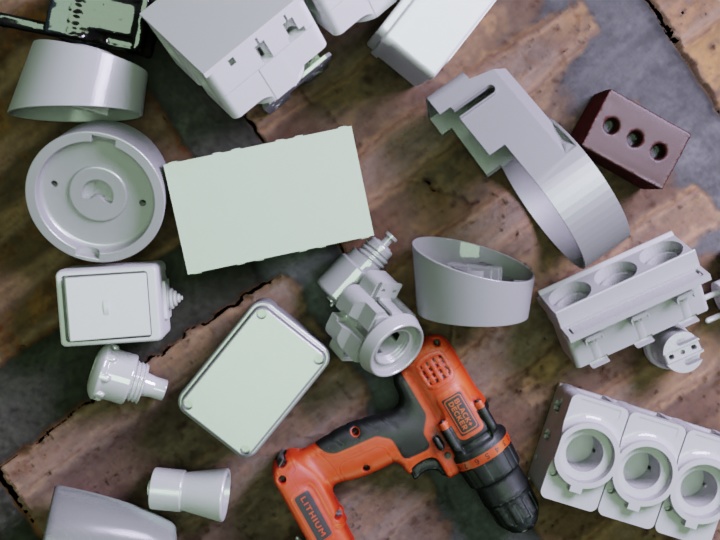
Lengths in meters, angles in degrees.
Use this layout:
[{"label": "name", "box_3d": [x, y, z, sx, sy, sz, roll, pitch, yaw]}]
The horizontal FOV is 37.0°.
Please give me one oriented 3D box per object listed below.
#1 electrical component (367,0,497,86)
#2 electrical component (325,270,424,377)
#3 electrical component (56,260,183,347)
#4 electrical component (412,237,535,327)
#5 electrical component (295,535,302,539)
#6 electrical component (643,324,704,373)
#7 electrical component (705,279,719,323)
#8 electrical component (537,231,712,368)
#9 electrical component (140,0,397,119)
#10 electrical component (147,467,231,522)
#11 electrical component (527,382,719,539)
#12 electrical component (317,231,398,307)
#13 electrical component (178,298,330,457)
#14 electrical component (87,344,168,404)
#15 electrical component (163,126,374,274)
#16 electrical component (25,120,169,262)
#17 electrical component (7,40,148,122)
[{"label": "electrical component", "box_3d": [0.062, -0.203, 0.838, 0.056, 0.108, 0.108, 38, 92, -7]}, {"label": "electrical component", "box_3d": [0.014, 0.048, 0.860, 0.058, 0.057, 0.078, 5, 120, -43]}, {"label": "electrical component", "box_3d": [-0.193, 0.026, 0.869, 0.096, 0.061, 0.061, -4, 95, -2]}, {"label": "electrical component", "box_3d": [0.090, 0.010, 0.864, 0.099, 0.099, 0.064, 1, 101, -3]}, {"label": "electrical component", "box_3d": [-0.066, 0.270, 0.883, 0.062, 0.096, 0.061, -33, 96, 30]}, {"label": "electrical component", "box_3d": [0.263, 0.065, 0.900, 0.040, 0.046, 0.040, 0, 95, -3]}, {"label": "electrical component", "box_3d": [0.322, 0.019, 0.900, 0.079, 0.044, 0.077, -24, 95, 0]}, {"label": "electrical component", "box_3d": [0.218, 0.026, 0.883, 0.121, 0.078, 0.063, -24, 115, 0]}, {"label": "electrical component", "box_3d": [-0.056, -0.207, 0.806, 0.186, 0.060, 0.105, -40, 51, -6]}, {"label": "electrical component", "box_3d": [-0.144, 0.184, 0.895, 0.065, 0.044, 0.044, 5, 95, 2]}, {"label": "electrical component", "box_3d": [0.229, 0.162, 0.899, 0.150, 0.061, 0.089, 18, 94, -4]}, {"label": "electrical component", "box_3d": [0.000, 0.000, 0.886, 0.040, 0.040, 0.078, 43, 92, -5]}, {"label": "electrical component", "box_3d": [-0.086, 0.087, 0.881, 0.078, 0.057, 0.113, 39, 92, -5]}, {"label": "electrical component", "box_3d": [-0.190, 0.090, 0.884, 0.062, 0.048, 0.048, 19, 94, -14]}, {"label": "electrical component", "box_3d": [-0.072, -0.057, 0.868, 0.150, 0.061, 0.089, -12, 95, -2]}, {"label": "electrical component", "box_3d": [-0.204, -0.067, 0.857, 0.108, 0.060, 0.108, 0, 114, 1]}, {"label": "electrical component", "box_3d": [-0.217, -0.140, 0.838, 0.099, 0.099, 0.064, 13, 88, -4]}]
